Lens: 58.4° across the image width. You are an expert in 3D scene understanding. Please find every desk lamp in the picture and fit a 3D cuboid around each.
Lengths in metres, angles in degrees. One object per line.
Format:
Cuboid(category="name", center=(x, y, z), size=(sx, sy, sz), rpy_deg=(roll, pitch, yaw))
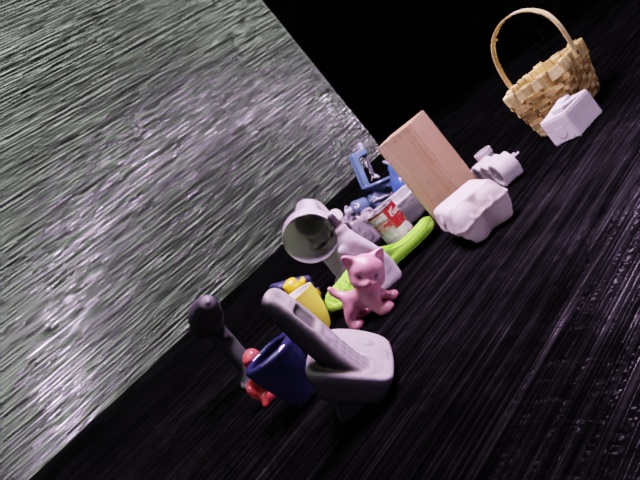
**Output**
Cuboid(category="desk lamp", center=(0.012, 0.005, 1.311), size=(0.118, 0.213, 0.203), rpy_deg=(-38, 7, 14))

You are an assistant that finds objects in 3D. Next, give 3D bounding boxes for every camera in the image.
Cuboid(category="camera", center=(0.107, -0.036, 1.544), size=(0.143, 0.101, 0.137), rpy_deg=(-37, 7, 21))

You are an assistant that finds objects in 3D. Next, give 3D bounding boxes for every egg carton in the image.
Cuboid(category="egg carton", center=(0.252, -0.048, 0.952), size=(0.107, 0.069, 0.150), rpy_deg=(-40, 7, 0))

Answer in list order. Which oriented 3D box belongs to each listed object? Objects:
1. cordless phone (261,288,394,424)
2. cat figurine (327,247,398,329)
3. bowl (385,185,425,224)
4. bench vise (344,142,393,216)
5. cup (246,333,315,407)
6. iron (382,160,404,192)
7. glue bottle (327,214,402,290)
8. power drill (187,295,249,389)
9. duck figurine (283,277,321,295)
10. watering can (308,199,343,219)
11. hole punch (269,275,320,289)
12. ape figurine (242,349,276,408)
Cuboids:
Cuboid(category="cordless phone", center=(0.007, 0.118, 0.719), size=(0.094, 0.185, 0.147), rpy_deg=(-39, 7, 9))
Cuboid(category="cat figurine", center=(0.069, 0.073, 0.960), size=(0.127, 0.118, 0.067), rpy_deg=(-36, 8, 31))
Cuboid(category="bowl", center=(0.202, -0.074, 1.376), size=(0.167, 0.075, 0.167), rpy_deg=(-39, 7, 6))
Cuboid(category="bench vise", center=(0.142, -0.162, 1.659), size=(0.208, 0.220, 0.121), rpy_deg=(-44, 8, -27))
Cuboid(category="cup", center=(-0.047, 0.198, 0.876), size=(0.091, 0.095, 0.118), rpy_deg=(-37, 8, 27))
Cuboid(category="iron", center=(0.266, -0.190, 1.500), size=(0.119, 0.141, 0.257), rpy_deg=(-44, 8, -28))
Cuboid(category="glue bottle", center=(0.070, 0.021, 1.053), size=(0.078, 0.173, 0.037), rpy_deg=(-40, 7, -2))
Cuboid(category="power drill", center=(-0.188, 0.200, 1.156), size=(0.076, 0.208, 0.229), rpy_deg=(-43, 8, -25))
Cuboid(category="duck figurine", center=(-0.056, 0.134, 1.392), size=(0.105, 0.086, 0.077), rpy_deg=(-45, 8, -35))
Cuboid(category="watering can", center=(0.019, -0.039, 1.647), size=(0.172, 0.194, 0.101), rpy_deg=(-35, 9, 37))
Cuboid(category="hole punch", center=(-0.069, 0.125, 1.499), size=(0.101, 0.091, 0.108), rpy_deg=(-42, 7, -18))
Cuboid(category="ape figurine", center=(-0.100, 0.228, 0.989), size=(0.077, 0.092, 0.076), rpy_deg=(-37, 8, 27))
